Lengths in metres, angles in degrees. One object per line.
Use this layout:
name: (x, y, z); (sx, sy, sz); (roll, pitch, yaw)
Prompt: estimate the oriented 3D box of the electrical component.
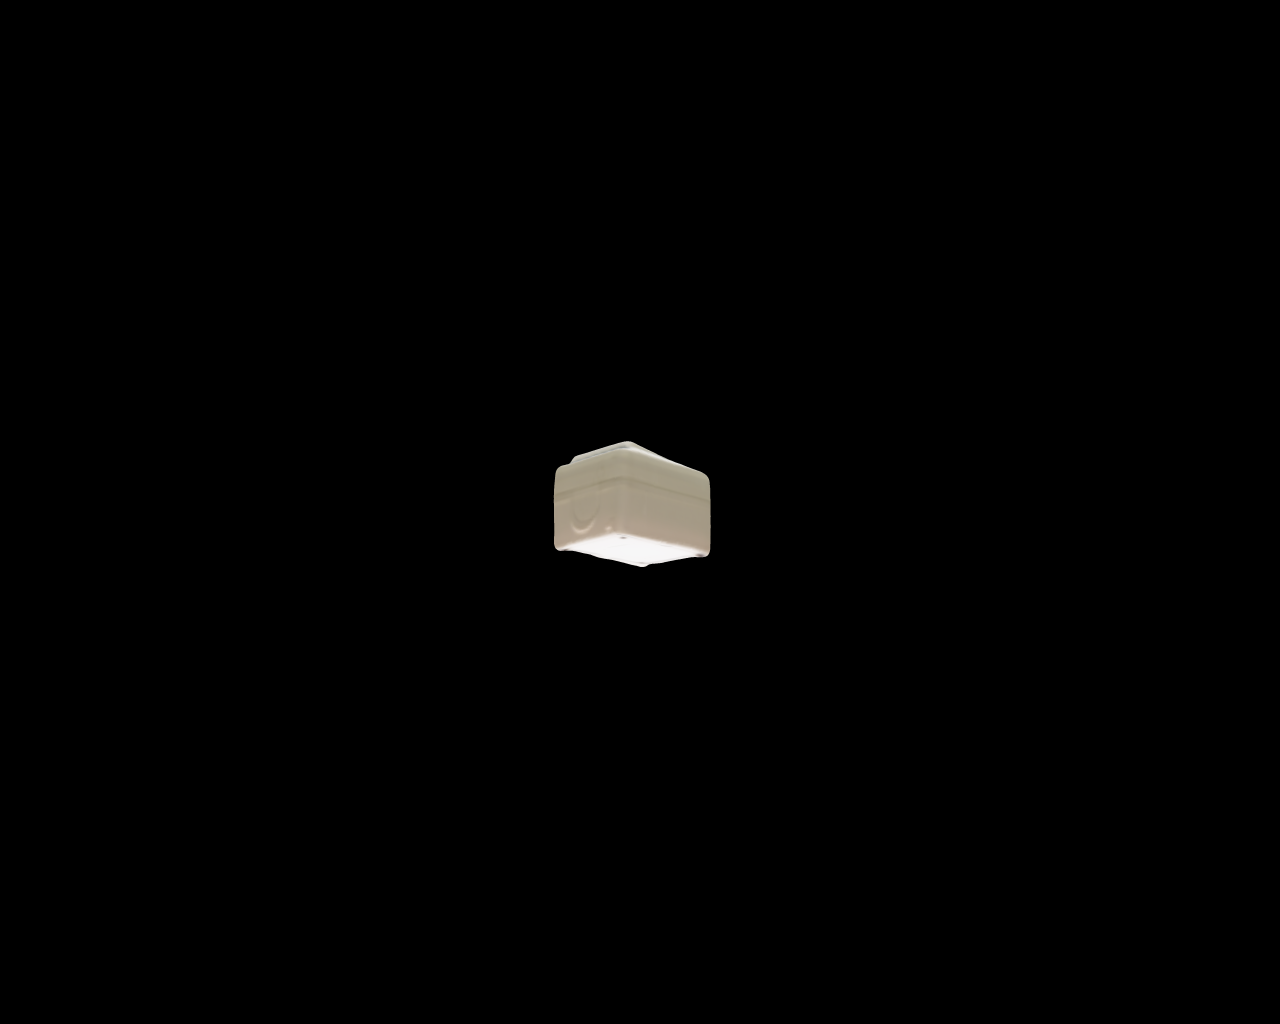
electrical component: (0.001, -0.003, 0.650); (0.061, 0.061, 0.096); (-14, -20, 42)
